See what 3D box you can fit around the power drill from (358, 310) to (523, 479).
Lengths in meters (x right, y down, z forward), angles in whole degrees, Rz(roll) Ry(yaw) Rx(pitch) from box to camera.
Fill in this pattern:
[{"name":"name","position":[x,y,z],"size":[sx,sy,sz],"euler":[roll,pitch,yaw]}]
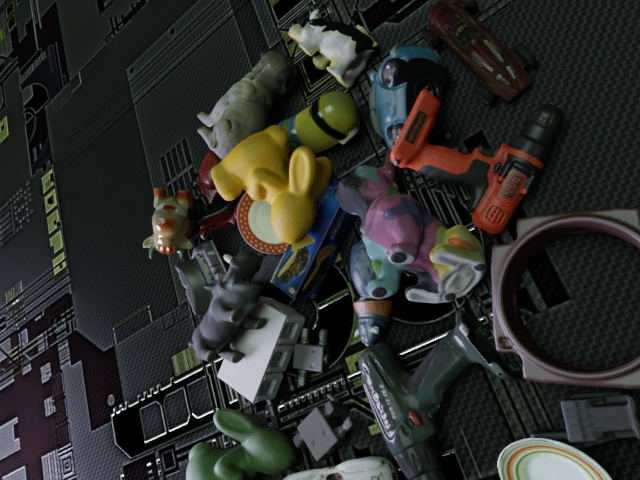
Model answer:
[{"name":"power drill","position":[0.164,0.211,0.711],"size":[0.207,0.086,0.232],"euler":[-49,56,25]}]

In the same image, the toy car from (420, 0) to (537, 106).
[{"name":"toy car","position":[0.224,-0.280,0.776],"size":[0.089,0.053,0.202],"euler":[-40,60,18]}]

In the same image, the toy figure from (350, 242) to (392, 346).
[{"name":"toy figure","position":[0.077,0.079,0.800],"size":[0.058,0.064,0.154],"euler":[-4,81,-5]}]

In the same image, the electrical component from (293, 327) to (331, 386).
[{"name":"electrical component","position":[-0.012,0.188,0.861],"size":[0.063,0.021,0.094],"euler":[0,80,34]}]

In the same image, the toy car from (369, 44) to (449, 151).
[{"name":"toy car","position":[0.125,-0.202,0.807],"size":[0.103,0.109,0.161],"euler":[8,102,59]}]

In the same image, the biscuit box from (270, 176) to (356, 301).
[{"name":"biscuit box","position":[-0.002,-0.003,0.867],"size":[0.059,0.062,0.202],"euler":[30,98,34]}]

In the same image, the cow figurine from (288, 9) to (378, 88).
[{"name":"cow figurine","position":[0.019,-0.341,0.916],"size":[0.098,0.068,0.167],"euler":[-48,62,10]}]

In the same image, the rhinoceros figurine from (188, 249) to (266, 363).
[{"name":"rhinoceros figurine","position":[-0.143,0.107,0.864],"size":[0.112,0.073,0.190],"euler":[37,104,45]}]

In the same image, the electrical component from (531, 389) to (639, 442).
[{"name":"electrical component","position":[0.303,0.202,0.615],"size":[0.119,0.074,0.047],"euler":[-16,74,34]}]

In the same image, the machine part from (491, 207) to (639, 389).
[{"name":"machine part","position":[0.310,0.068,0.629],"size":[0.201,0.087,0.201],"euler":[-5,79,33]}]

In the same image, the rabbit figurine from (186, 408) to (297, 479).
[{"name":"rabbit figurine","position":[-0.118,0.352,0.866],"size":[0.170,0.121,0.159],"euler":[-30,57,6]}]

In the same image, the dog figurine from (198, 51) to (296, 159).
[{"name":"dog figurine","position":[-0.111,-0.231,0.941],"size":[0.190,0.121,0.172],"euler":[-43,51,19]}]

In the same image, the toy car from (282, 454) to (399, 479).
[{"name":"toy car","position":[0.023,0.364,0.781],"size":[0.202,0.056,0.073],"euler":[-26,67,27]}]

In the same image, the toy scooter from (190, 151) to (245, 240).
[{"name":"toy scooter","position":[-0.184,-0.077,0.988],"size":[0.135,0.075,0.184],"euler":[-36,68,5]}]

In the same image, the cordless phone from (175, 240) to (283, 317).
[{"name":"cordless phone","position":[-0.152,0.049,0.961],"size":[0.184,0.088,0.147],"euler":[-35,63,12]}]

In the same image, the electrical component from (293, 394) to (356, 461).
[{"name":"electrical component","position":[0.007,0.284,0.814],"size":[0.078,0.045,0.102],"euler":[44,105,34]}]

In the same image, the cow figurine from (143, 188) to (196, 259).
[{"name":"cow figurine","position":[-0.275,-0.030,0.995],"size":[0.085,0.195,0.127],"euler":[1,89,-10]}]

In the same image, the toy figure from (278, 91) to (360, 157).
[{"name":"toy figure","position":[-0.015,-0.180,0.894],"size":[0.180,0.089,0.082],"euler":[-16,74,30]}]

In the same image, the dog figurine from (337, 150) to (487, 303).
[{"name":"dog figurine","position":[0.123,-0.028,0.764],"size":[0.108,0.192,0.219],"euler":[107,164,-46]}]

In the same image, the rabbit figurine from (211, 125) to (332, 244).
[{"name":"rabbit figurine","position":[-0.056,-0.080,0.835],"size":[0.162,0.122,0.173],"euler":[-34,71,17]}]
